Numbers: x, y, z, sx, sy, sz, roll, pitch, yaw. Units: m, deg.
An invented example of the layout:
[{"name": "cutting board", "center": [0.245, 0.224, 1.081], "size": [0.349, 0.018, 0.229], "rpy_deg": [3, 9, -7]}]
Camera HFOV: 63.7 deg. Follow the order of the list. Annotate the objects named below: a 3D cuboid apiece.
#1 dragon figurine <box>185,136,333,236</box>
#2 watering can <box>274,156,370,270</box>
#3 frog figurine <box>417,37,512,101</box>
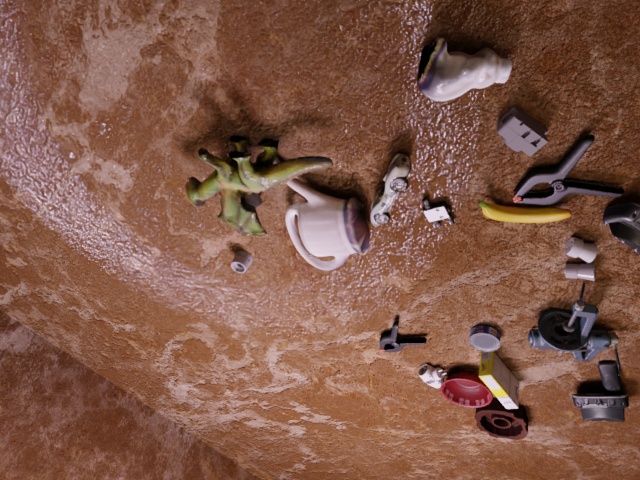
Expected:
[{"name": "dragon figurine", "center": [-0.168, -0.121, 1.275], "size": [0.411, 0.124, 0.238], "rpy_deg": [12, 121, 18]}, {"name": "watering can", "center": [0.004, -0.066, 1.316], "size": [0.224, 0.106, 0.341], "rpy_deg": [-5, 119, 26]}, {"name": "frog figurine", "center": [0.269, -0.308, 0.968], "size": [0.159, 0.124, 0.136], "rpy_deg": [19, 169, -8]}]
